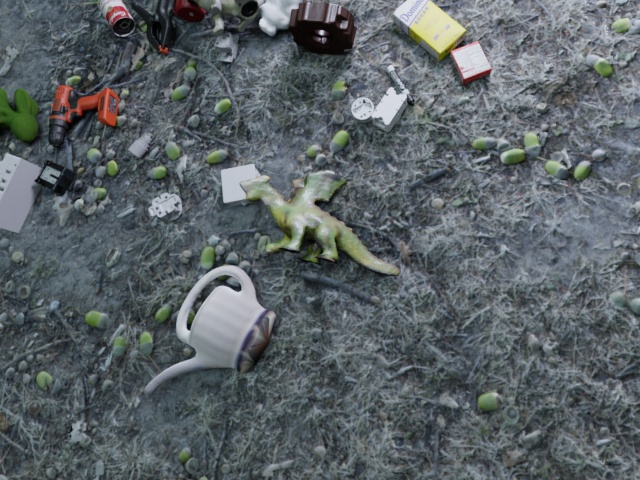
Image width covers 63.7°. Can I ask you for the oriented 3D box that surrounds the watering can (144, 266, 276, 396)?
[{"bbox_3d":[-0.240,0.233,1.181,0.225,0.103,0.350,24,80,15],"label":"watering can"}]

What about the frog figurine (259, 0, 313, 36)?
[{"bbox_3d":[-0.109,-0.635,1.378,0.161,0.122,0.137,-44,92,-14],"label":"frog figurine"}]

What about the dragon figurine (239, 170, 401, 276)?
[{"bbox_3d":[0.004,-0.062,1.224,0.410,0.120,0.246,12,72,-1],"label":"dragon figurine"}]
